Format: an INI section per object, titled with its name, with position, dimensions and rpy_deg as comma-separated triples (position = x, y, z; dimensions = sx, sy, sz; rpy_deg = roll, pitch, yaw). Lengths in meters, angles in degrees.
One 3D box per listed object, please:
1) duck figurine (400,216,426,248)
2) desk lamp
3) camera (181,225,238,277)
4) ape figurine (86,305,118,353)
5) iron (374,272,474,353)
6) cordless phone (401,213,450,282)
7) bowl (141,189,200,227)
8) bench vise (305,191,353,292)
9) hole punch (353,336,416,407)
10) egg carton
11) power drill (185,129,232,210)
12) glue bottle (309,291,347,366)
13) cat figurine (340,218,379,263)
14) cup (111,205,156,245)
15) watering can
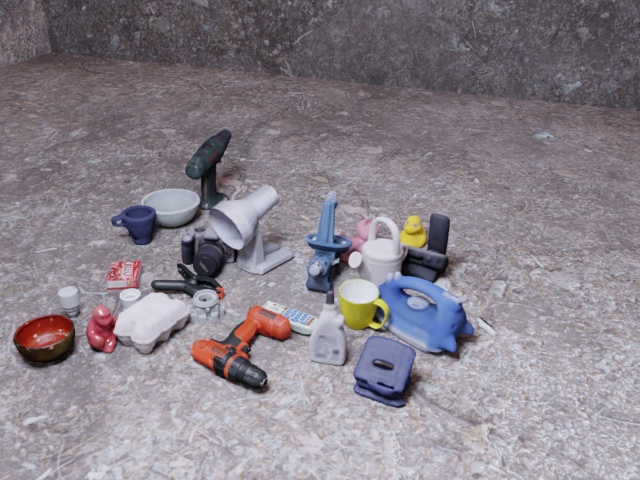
[duck figurine]
position = 0.265, -0.029, 1.620
dimensions = 0.077, 0.086, 0.105
rpy_deg = 20, 34, 27
[desk lamp]
position = -0.172, -0.024, 1.446
dimensions = 0.117, 0.214, 0.204
rpy_deg = 25, 37, 33
[camera]
position = -0.293, 0.025, 1.464
dimensions = 0.143, 0.101, 0.137
rpy_deg = 5, 30, 5
[ape figurine]
position = -0.452, 0.178, 1.192
dimensions = 0.076, 0.092, 0.078
rpy_deg = 22, 35, 30
[iron]
position = 0.211, 0.139, 1.267
dimensions = 0.257, 0.141, 0.119
rpy_deg = 24, 36, 32
[cordless phone]
position = 0.262, 0.003, 1.464
dimensions = 0.147, 0.185, 0.094
rpy_deg = 13, 31, 17
[bowl]
position = -0.432, -0.084, 1.668
dimensions = 0.167, 0.075, 0.167
rpy_deg = 2, 30, -1
[bench vise]
position = 0.025, 0.005, 1.405
dimensions = 0.121, 0.220, 0.207
rpy_deg = 0, 30, -4
[hole punch]
position = 0.126, 0.253, 1.112
dimensions = 0.108, 0.091, 0.101
rpy_deg = 14, 32, 19
[egg carton]
position = -0.360, 0.174, 1.229
dimensions = 0.107, 0.069, 0.151
rpy_deg = 17, 33, 24
[power drill]
position = -0.332, -0.211, 1.762
dimensions = 0.075, 0.208, 0.230
rpy_deg = 11, 31, 15
[glue bottle]
position = 0.019, 0.175, 1.156
dimensions = 0.078, 0.173, 0.037
rpy_deg = 8, 30, 10
[cat figurine]
position = 0.108, -0.011, 1.543
dimensions = 0.128, 0.118, 0.067
rpy_deg = -10, 32, -21
[cup]
position = -0.500, -0.033, 1.552
dimensions = 0.118, 0.095, 0.091
rpy_deg = -13, 33, -25
[watering can]
position = 0.147, 0.038, 1.384
dimensions = 0.100, 0.194, 0.173
rpy_deg = 18, 33, 25
